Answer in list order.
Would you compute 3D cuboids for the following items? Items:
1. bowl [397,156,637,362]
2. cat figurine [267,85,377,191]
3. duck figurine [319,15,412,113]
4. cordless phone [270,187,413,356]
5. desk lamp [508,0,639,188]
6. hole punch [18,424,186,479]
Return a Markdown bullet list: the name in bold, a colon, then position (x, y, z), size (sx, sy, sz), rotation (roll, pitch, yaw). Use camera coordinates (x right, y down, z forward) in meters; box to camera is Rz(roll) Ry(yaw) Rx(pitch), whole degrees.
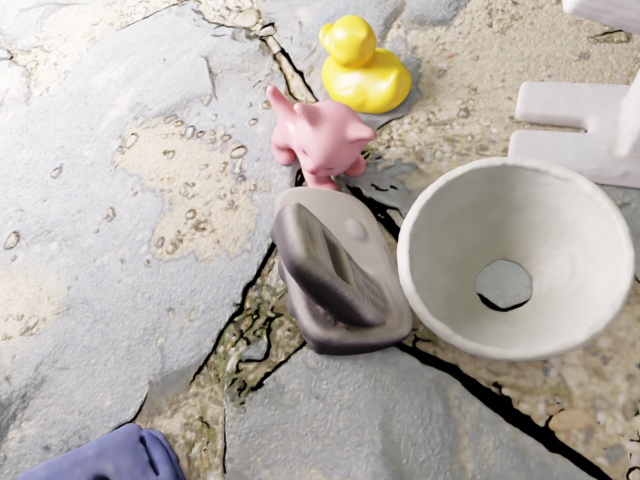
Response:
- **bowl**: position (0.147, 0.022, 0.446), size (0.167, 0.075, 0.167), rotation (-6, 62, 11)
- **cat figurine**: position (-0.004, -0.098, 0.522), size (0.067, 0.118, 0.127), rotation (-42, 61, -9)
- **duck figurine**: position (0.041, -0.182, 0.573), size (0.104, 0.086, 0.077), rotation (34, 75, 27)
- **cordless phone**: position (0.004, 0.002, 0.429), size (0.094, 0.185, 0.147), rotation (-22, 60, 3)
- **desk lamp**: position (0.252, -0.130, 0.419), size (0.202, 0.214, 0.118), rotation (8, 65, 18)
- **hole punch**: position (-0.153, 0.197, 0.421), size (0.101, 0.091, 0.108), rotation (-36, 60, -6)
